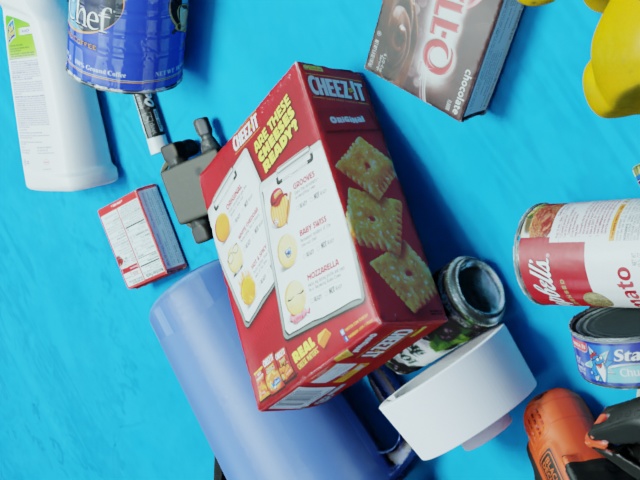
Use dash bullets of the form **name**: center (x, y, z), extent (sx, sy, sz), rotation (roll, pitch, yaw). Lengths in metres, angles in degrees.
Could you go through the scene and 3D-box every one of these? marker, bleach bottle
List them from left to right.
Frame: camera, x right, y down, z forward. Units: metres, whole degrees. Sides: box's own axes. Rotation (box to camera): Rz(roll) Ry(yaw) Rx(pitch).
- **bleach bottle**: center (-0.266, -0.176, 1.051), extent (0.103, 0.067, 0.251), rotation (4, 106, 43)
- **marker**: center (-0.166, -0.139, 0.995), extent (0.020, 0.020, 0.121), rotation (-12, 96, 47)

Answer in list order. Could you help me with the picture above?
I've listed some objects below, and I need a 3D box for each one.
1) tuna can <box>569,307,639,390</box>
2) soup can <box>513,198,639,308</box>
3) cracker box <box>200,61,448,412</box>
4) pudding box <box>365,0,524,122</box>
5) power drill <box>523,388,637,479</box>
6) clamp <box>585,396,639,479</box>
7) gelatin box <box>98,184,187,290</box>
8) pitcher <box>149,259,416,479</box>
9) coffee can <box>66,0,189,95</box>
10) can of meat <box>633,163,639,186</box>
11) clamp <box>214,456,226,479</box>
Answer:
- **tuna can**: center (0.199, 0.061, 0.655), extent (0.086, 0.085, 0.034), rotation (-2, 105, 46)
- **soup can**: center (0.182, 0.008, 0.663), extent (0.102, 0.068, 0.068), rotation (-1, 105, 46)
- **cracker box**: center (-0.005, 0.001, 0.809), extent (0.164, 0.071, 0.214), rotation (-42, 55, 44)
- **pudding box**: center (0.086, -0.150, 0.720), extent (0.090, 0.039, 0.114), rotation (35, 128, 31)
- **power drill**: center (0.163, 0.224, 0.729), extent (0.184, 0.057, 0.188), rotation (-104, 28, -48)
- **clamp**: center (0.232, 0.126, 0.624), extent (0.172, 0.039, 0.120), rotation (17, 136, 40)
- **gelatin box**: center (-0.174, -0.002, 1.049), extent (0.073, 0.030, 0.089), rotation (-22, 90, 46)
- **pitcher**: center (-0.036, 0.131, 0.903), extent (0.243, 0.149, 0.145), rotation (58, 151, 16)
- **coffee can**: center (-0.161, -0.207, 0.901), extent (0.103, 0.102, 0.140), rotation (32, 126, 33)
- **can of meat**: center (0.233, -0.022, 0.580), extent (0.057, 0.102, 0.084), rotation (72, 175, -83)
- **clamp**: center (-0.083, 0.173, 1.021), extent (0.165, 0.036, 0.210), rotation (-27, 83, 50)
